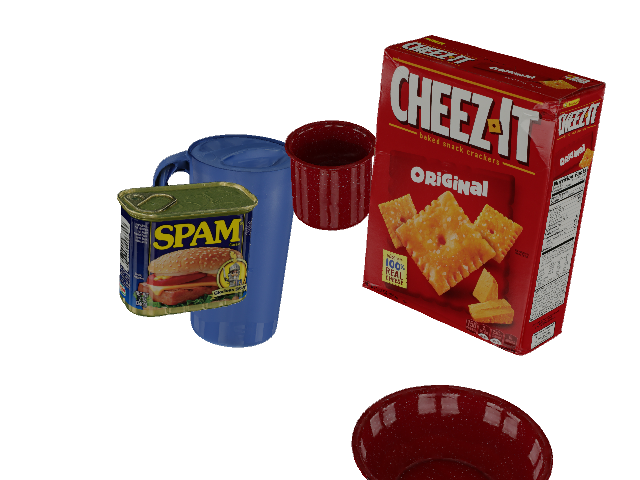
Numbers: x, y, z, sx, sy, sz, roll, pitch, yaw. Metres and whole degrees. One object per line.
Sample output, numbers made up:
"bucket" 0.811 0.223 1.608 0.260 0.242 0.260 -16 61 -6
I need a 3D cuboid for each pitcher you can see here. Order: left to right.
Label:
"pitcher" -0.108 0.001 1.283 0.149 0.243 0.144 20 27 29

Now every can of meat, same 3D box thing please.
"can of meat" -0.102 0.006 0.808 0.101 0.084 0.058 -6 25 -27

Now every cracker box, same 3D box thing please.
"cracker box" 0.120 -0.037 0.843 0.164 0.214 0.071 24 33 36

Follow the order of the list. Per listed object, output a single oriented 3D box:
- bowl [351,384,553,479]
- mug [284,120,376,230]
"bowl" 0.105 0.187 0.873 0.162 0.055 0.162 1 30 -1
"mug" 0.023 -0.067 1.089 0.117 0.081 0.093 -11 38 -13
